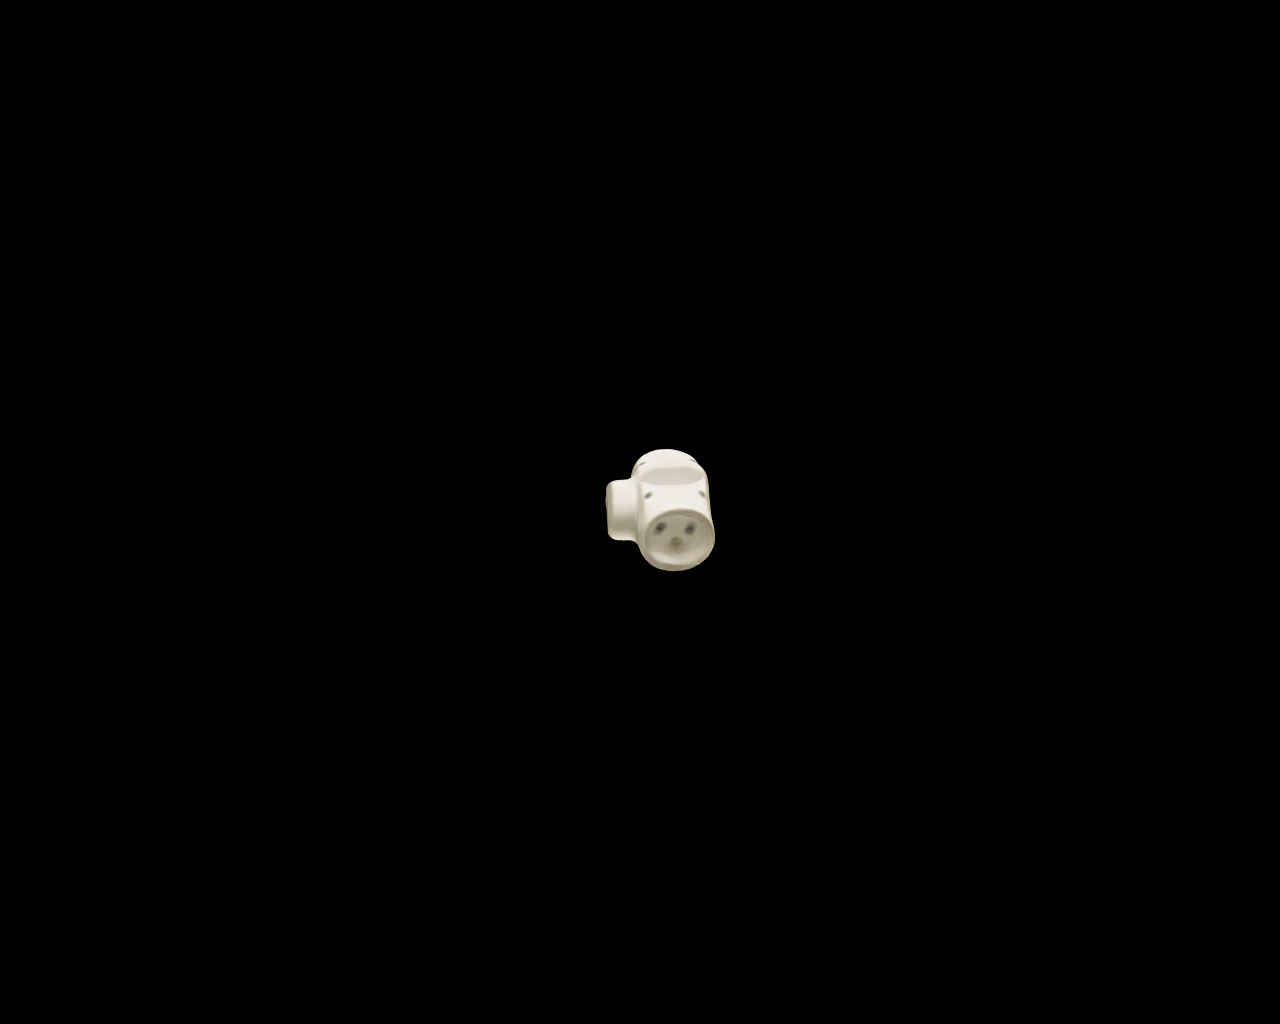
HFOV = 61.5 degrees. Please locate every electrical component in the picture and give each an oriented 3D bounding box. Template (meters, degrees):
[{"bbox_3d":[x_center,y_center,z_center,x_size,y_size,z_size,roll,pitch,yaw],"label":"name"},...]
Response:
[{"bbox_3d":[0.001,-0.003,0.650,0.079,0.043,0.077,-2,31,-3],"label":"electrical component"}]
